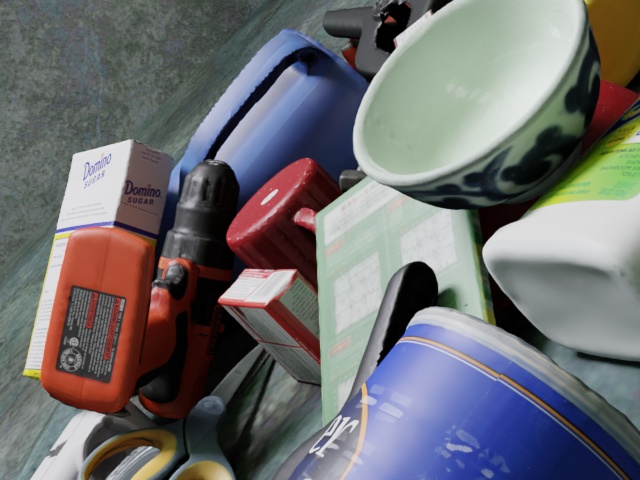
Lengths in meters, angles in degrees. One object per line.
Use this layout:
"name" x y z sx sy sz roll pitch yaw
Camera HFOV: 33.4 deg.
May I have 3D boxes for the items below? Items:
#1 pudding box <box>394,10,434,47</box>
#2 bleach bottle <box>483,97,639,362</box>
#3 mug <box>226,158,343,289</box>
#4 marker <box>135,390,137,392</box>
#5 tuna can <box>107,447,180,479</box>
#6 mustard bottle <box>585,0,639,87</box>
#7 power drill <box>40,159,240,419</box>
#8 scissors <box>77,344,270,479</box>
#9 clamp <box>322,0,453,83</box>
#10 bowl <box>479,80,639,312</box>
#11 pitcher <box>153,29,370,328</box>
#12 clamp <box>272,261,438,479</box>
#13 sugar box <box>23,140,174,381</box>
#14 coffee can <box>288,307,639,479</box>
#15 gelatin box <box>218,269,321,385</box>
"pudding box" 0.091 -0.097 0.699 0.039 0.090 0.113 -40 17 14
"bleach bottle" 0.182 -0.061 0.447 0.250 0.068 0.103 -47 16 -16
"mug" -0.005 0.001 0.706 0.093 0.081 0.117 -47 16 -8
"marker" -0.133 0.107 0.868 0.121 0.020 0.020 -24 26 50
"tuna can" -0.106 0.160 0.646 0.086 0.033 0.086 -40 17 14
"mustard bottle" 0.157 -0.169 0.674 0.191 0.058 0.096 -93 18 -50
"power drill" -0.103 0.032 0.686 0.187 0.057 0.184 7 -88 -76
"scissors" -0.055 0.116 0.634 0.201 0.096 0.016 -26 -43 -50
"clamp" 0.070 -0.190 0.851 0.165 0.036 0.210 -46 27 22
"bowl" 0.109 -0.037 0.571 0.162 0.055 0.162 -40 17 15
"pitcher" -0.057 -0.044 0.845 0.243 0.149 0.145 -50 19 -6
"clamp" 0.020 0.089 0.461 0.171 0.039 0.120 -46 28 11
"sugar box" -0.161 0.020 0.778 0.094 0.048 0.176 -4 69 50
"coffee can" 0.029 0.106 0.329 0.140 0.102 0.103 -49 17 -15
"gelatin box" -0.013 0.051 0.621 0.030 0.073 0.089 -48 16 -17
